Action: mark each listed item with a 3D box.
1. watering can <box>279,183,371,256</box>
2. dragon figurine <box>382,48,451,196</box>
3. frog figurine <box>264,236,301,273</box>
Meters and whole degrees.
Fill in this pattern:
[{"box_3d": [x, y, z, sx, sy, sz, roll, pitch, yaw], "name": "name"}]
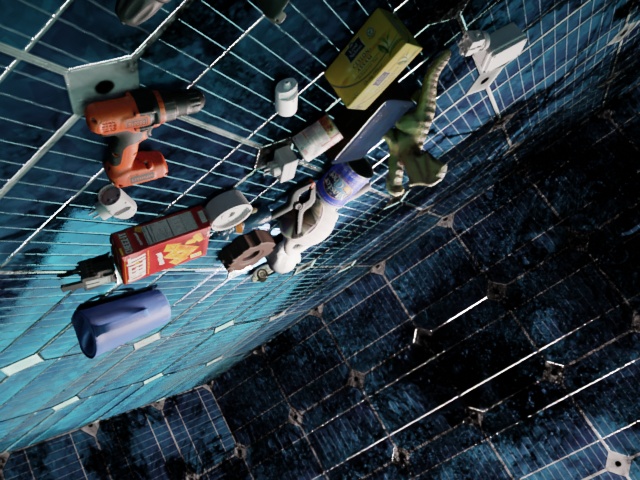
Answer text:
[{"box_3d": [0.005, -0.081, 1.604, 0.346, 0.105, 0.222, -44, 159, 6], "name": "watering can"}, {"box_3d": [0.253, -0.252, 1.298, 0.123, 0.246, 0.402, -15, 159, -31], "name": "dragon figurine"}, {"box_3d": [-0.102, 0.040, 1.735, 0.158, 0.125, 0.135, -24, 146, 15], "name": "frog figurine"}]
